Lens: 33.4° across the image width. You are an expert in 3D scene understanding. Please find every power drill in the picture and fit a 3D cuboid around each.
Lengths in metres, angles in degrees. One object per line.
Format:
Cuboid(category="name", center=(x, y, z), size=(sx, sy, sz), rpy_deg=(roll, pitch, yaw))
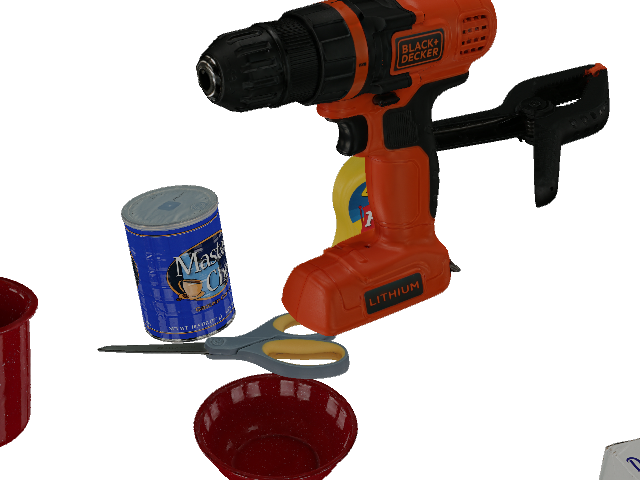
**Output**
Cuboid(category="power drill", center=(0.017, -0.043, 0.595), size=(0.184, 0.188, 0.057), rpy_deg=(-18, 35, -30))

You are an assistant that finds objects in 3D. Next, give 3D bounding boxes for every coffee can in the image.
Cuboid(category="coffee can", center=(-0.152, 0.024, 1.153), size=(0.103, 0.140, 0.103), rpy_deg=(-5, 26, 2))

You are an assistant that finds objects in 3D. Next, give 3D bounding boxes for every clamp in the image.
Cuboid(category="clamp", center=(0.189, -0.097, 0.919), size=(0.209, 0.036, 0.165), rpy_deg=(-28, 39, -26))

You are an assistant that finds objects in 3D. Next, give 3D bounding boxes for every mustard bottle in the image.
Cuboid(category="mustard bottle", center=(0.059, -0.033, 1.077), size=(0.096, 0.192, 0.058), rpy_deg=(-2, 21, -19))

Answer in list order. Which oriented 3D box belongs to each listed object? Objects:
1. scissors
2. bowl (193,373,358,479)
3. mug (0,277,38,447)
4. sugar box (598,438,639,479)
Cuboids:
Cuboid(category="scissors", center=(-0.072, 0.080, 0.882), size=(0.202, 0.016, 0.096), rpy_deg=(7, 27, 12))
Cuboid(category="bowl", center=(-0.044, 0.202, 1.062), size=(0.162, 0.055, 0.162), rpy_deg=(1, 30, -1))
Cuboid(category="mug", center=(-0.219, 0.078, 0.623), size=(0.093, 0.081, 0.117), rpy_deg=(13, 23, 20))
Cuboid(category="sugar box", center=(0.191, 0.181, 0.501), size=(0.048, 0.093, 0.176), rpy_deg=(-9, 29, -21))
